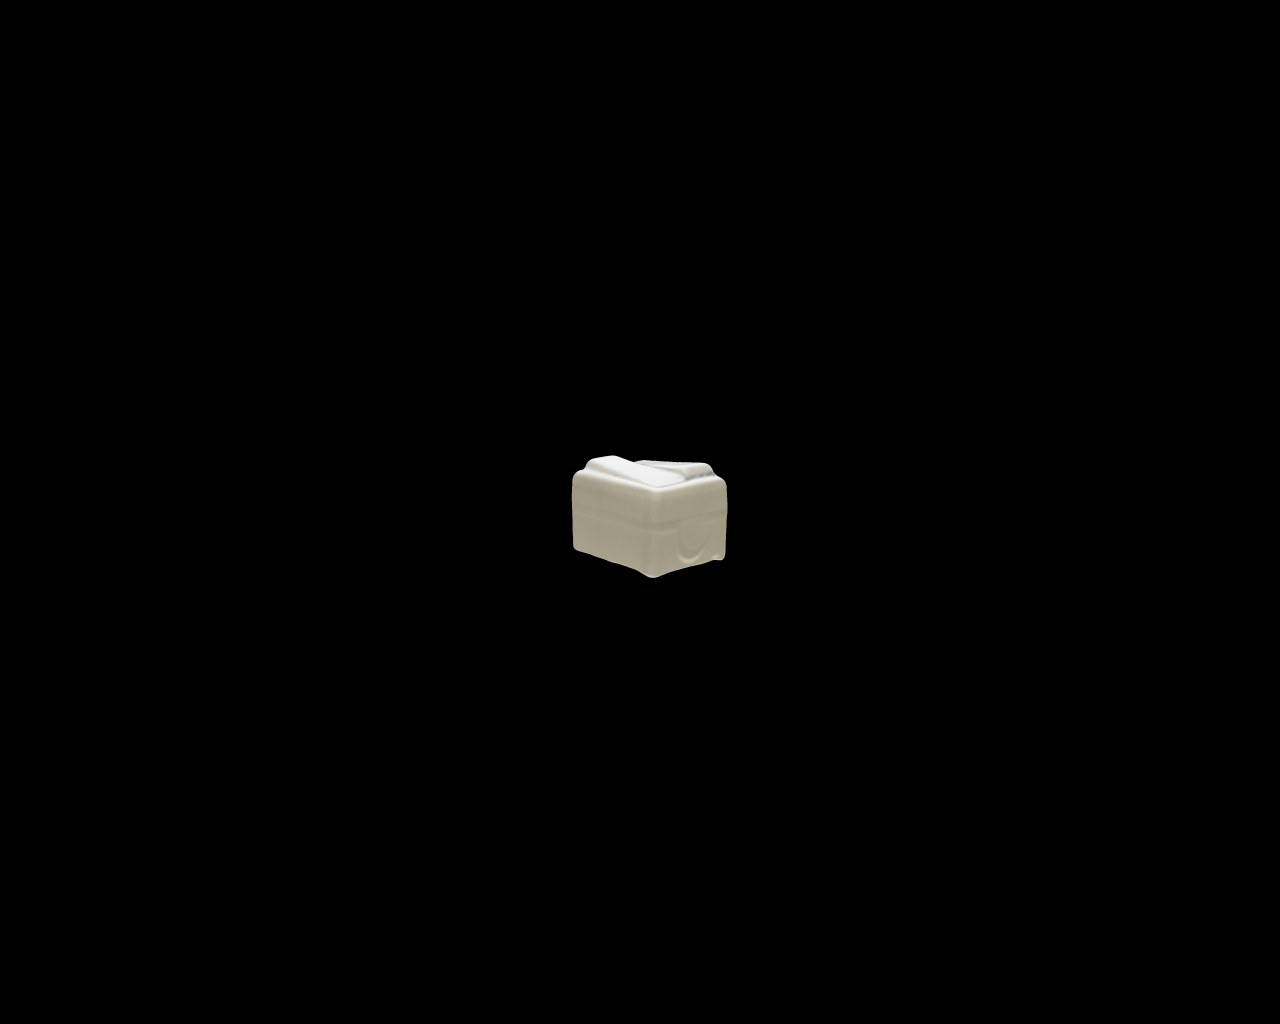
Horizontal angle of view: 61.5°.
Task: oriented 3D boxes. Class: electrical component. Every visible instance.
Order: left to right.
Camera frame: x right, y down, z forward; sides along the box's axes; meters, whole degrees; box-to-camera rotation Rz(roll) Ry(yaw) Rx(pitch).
[{"bbox_3d":[0.001,-0.003,0.650,0.062,0.061,0.096,-11,17,-38],"label":"electrical component"}]
